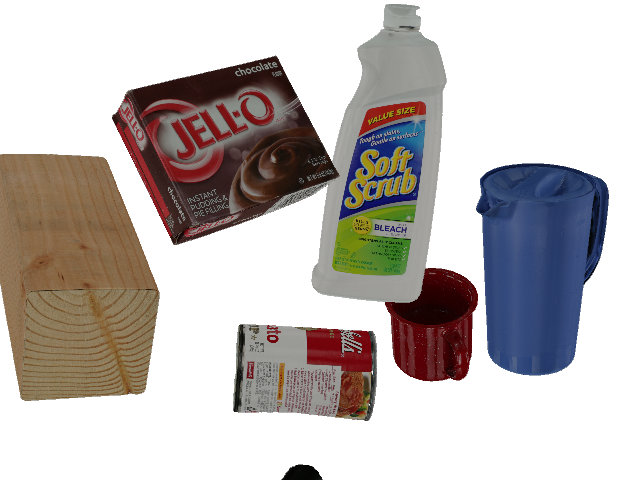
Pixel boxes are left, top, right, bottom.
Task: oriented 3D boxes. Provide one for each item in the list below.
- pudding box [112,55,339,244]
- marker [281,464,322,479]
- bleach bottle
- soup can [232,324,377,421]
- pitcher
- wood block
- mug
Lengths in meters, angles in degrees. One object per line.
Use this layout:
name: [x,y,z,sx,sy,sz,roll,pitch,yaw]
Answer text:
pudding box: [-0.057,-0.057,0.648,0.113,0.090,0.039,-20,-11,-38]
marker: [-0.029,0.123,0.418,0.020,0.020,0.121,0,19,26]
bleach bottle: [0.051,-0.075,0.918,0.102,0.251,0.068,6,18,6]
soup can: [-0.013,0.099,0.802,0.102,0.068,0.068,4,0,-5]
pitcher: [0.268,0.033,1.296,0.149,0.243,0.145,3,24,14]
wood block: [-0.191,0.020,0.806,0.090,0.091,0.206,0,30,-23]
mug: [0.118,0.094,1.074,0.093,0.081,0.117,-19,38,-17]
